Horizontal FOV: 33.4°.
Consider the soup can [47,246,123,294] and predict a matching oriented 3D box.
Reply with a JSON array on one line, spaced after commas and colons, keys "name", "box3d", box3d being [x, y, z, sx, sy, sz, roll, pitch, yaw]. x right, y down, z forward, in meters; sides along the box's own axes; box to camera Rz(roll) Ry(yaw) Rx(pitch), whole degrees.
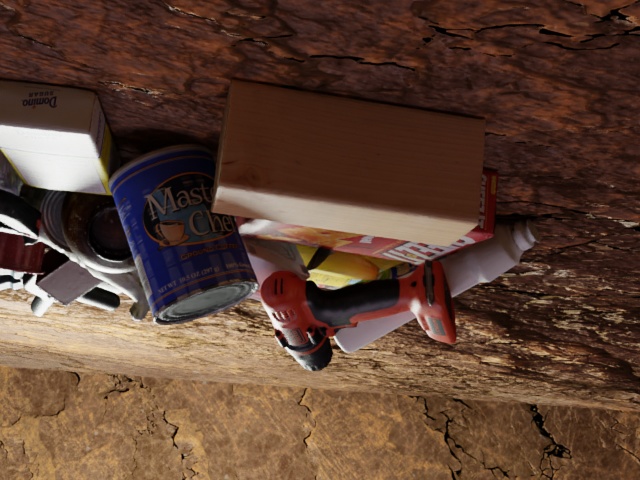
[{"name": "soup can", "box3d": [-0.309, 0.032, 1.443, 0.102, 0.068, 0.069, 16, 164, -37]}]

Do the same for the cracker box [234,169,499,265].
[{"name": "cracker box", "box3d": [0.036, -0.032, 1.014, 0.213, 0.072, 0.164, 10, 167, -18]}]

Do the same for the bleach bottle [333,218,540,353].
[{"name": "bleach bottle", "box3d": [0.128, 0.041, 1.183, 0.251, 0.068, 0.102, -28, -174, 25]}]

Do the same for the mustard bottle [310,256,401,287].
[{"name": "mustard bottle", "box3d": [0.038, 0.027, 1.285, 0.191, 0.058, 0.096, 9, 154, -13]}]

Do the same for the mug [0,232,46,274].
[{"name": "mug", "box3d": [-0.360, -0.010, 1.219, 0.093, 0.081, 0.117, 12, -179, 24]}]

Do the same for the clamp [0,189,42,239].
[{"name": "clamp", "box3d": [-0.360, -0.041, 1.013, 0.165, 0.036, 0.209, -2, 164, 34]}]

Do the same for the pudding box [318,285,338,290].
[{"name": "pudding box", "box3d": [-0.003, 0.036, 1.385, 0.090, 0.039, 0.114, 9, 166, -12]}]

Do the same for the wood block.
[{"name": "wood block", "box3d": [0.021, -0.059, 0.869, 0.206, 0.091, 0.090, 8, 167, -8]}]

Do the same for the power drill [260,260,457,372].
[{"name": "power drill", "box3d": [0.044, 0.083, 1.109, 0.188, 0.057, 0.184, -8, 150, 10]}]

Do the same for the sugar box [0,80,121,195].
[{"name": "sugar box", "box3d": [-0.236, -0.089, 0.959, 0.093, 0.048, 0.176, 6, 163, -3]}]

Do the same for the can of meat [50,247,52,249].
[{"name": "can of meat", "box3d": [-0.278, 0.005, 1.348, 0.101, 0.057, 0.084, 14, 162, -29]}]

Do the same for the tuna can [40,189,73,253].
[{"name": "tuna can", "box3d": [-0.248, -0.030, 1.115, 0.086, 0.086, 0.034, 9, -162, -12]}]

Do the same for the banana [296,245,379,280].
[{"name": "banana", "box3d": [-0.033, 0.021, 1.201, 0.198, 0.037, 0.069, 0, 156, 26]}]

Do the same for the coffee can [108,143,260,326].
[{"name": "coffee can", "box3d": [-0.127, -0.004, 0.991, 0.102, 0.140, 0.103, -20, 166, -5]}]

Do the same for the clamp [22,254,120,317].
[{"name": "clamp", "box3d": [-0.324, 0.062, 1.377, 0.120, 0.039, 0.171, -7, 160, -7]}]

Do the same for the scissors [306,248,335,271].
[{"name": "scissors", "box3d": [-0.007, 0.001, 1.133, 0.096, 0.016, 0.201, 14, -165, 23]}]

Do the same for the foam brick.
[{"name": "foam brick", "box3d": [-0.292, 0.032, 1.270, 0.078, 0.053, 0.051, -31, 125, 26]}]
